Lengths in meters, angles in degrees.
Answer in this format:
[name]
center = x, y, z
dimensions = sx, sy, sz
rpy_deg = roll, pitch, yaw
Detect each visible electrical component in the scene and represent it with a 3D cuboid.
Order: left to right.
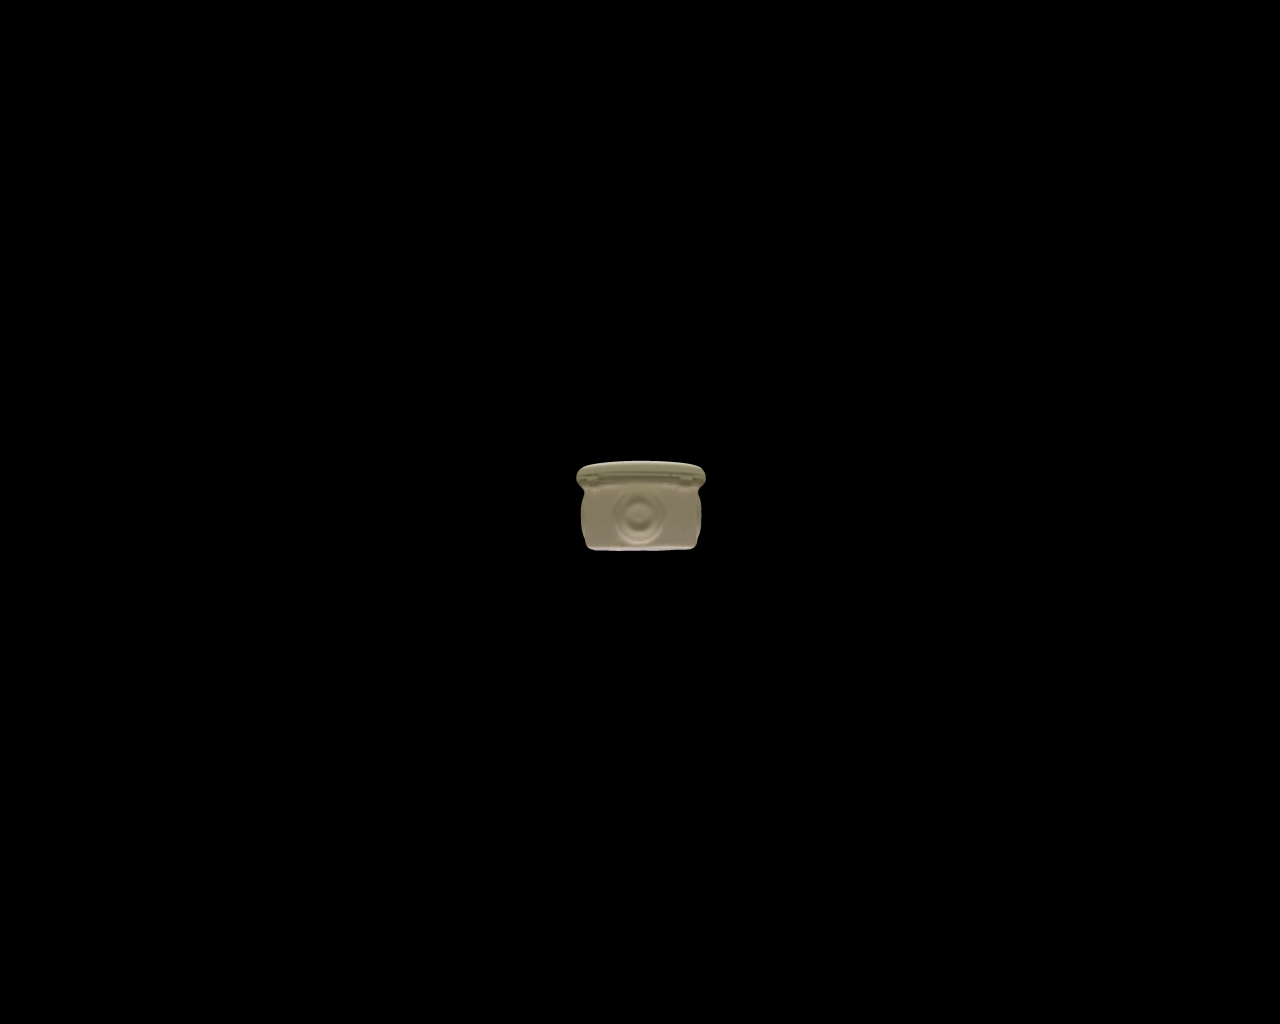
[electrical component]
center = 0.001, -0.003, 0.650
dimensions = 0.080, 0.051, 0.080
rpy_deg = 0, -3, 0
